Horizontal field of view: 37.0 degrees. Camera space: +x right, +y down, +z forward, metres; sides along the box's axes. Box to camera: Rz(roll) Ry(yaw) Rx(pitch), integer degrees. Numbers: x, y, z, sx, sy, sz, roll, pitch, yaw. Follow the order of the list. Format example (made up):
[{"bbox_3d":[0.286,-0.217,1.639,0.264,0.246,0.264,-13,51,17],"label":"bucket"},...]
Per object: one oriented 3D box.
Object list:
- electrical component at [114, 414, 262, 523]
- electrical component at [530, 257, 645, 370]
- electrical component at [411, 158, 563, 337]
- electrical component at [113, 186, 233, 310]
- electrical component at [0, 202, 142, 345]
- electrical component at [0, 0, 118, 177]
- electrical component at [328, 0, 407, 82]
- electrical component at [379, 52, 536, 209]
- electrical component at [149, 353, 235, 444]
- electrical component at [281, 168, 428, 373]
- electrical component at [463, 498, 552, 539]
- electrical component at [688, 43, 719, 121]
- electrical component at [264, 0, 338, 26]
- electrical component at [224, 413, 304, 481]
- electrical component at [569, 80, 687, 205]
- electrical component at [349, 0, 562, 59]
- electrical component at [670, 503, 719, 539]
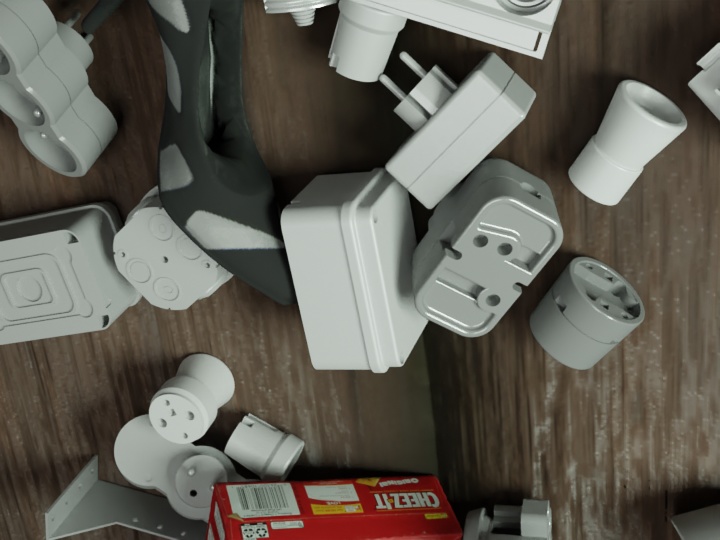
[{"bbox_3d":[-0.115,0.154,0.779,0.138,0.052,0.073,33,162,0],"label":"electrical component"},{"bbox_3d":[0.137,0.028,0.658,0.055,0.055,0.047,35,124,-1],"label":"electrical component"},{"bbox_3d":[0.074,-0.016,0.646,0.054,0.059,0.095,26,120,-17],"label":"electrical component"},{"bbox_3d":[-0.120,-0.017,0.718,0.080,0.051,0.080,7,117,14],"label":"electrical component"},{"bbox_3d":[-0.217,0.002,0.754,0.113,0.057,0.078,-9,112,21],"label":"electrical component"},{"bbox_3d":[-0.193,-0.130,0.674,0.052,0.073,0.138,15,149,27],"label":"electrical component"},{"bbox_3d":[0.003,-0.139,0.628,0.040,0.040,0.046,24,124,5],"label":"electrical component"},{"bbox_3d":[0.045,-0.094,0.631,0.076,0.047,0.083,43,120,-5],"label":"electrical component"},{"bbox_3d":[-0.120,0.092,0.768,0.045,0.055,0.045,7,117,14],"label":"electrical component"},{"bbox_3d":[0.000,0.000,0.674,0.057,0.078,0.113,-2,114,21],"label":"electrical component"},{"bbox_3d":[0.103,0.196,0.748,0.057,0.058,0.078,0,115,14],"label":"electrical component"},{"bbox_3d":[0.236,-0.116,0.551,0.121,0.079,0.063,-45,74,29],"label":"electrical component"},{"bbox_3d":[-0.038,-0.181,0.618,0.043,0.043,0.081,-2,114,18],"label":"electrical component"},{"bbox_3d":[-0.070,0.130,0.781,0.046,0.040,0.040,30,120,8],"label":"electrical component"},{"bbox_3d":[0.150,-0.070,0.615,0.044,0.044,0.065,32,124,1],"label":"electrical component"},{"bbox_3d":[0.054,-0.173,0.582,0.121,0.063,0.078,19,119,8],"label":"electrical component"},{"bbox_3d":[0.242,0.195,0.683,0.064,0.099,0.099,-28,104,20],"label":"electrical component"}]
